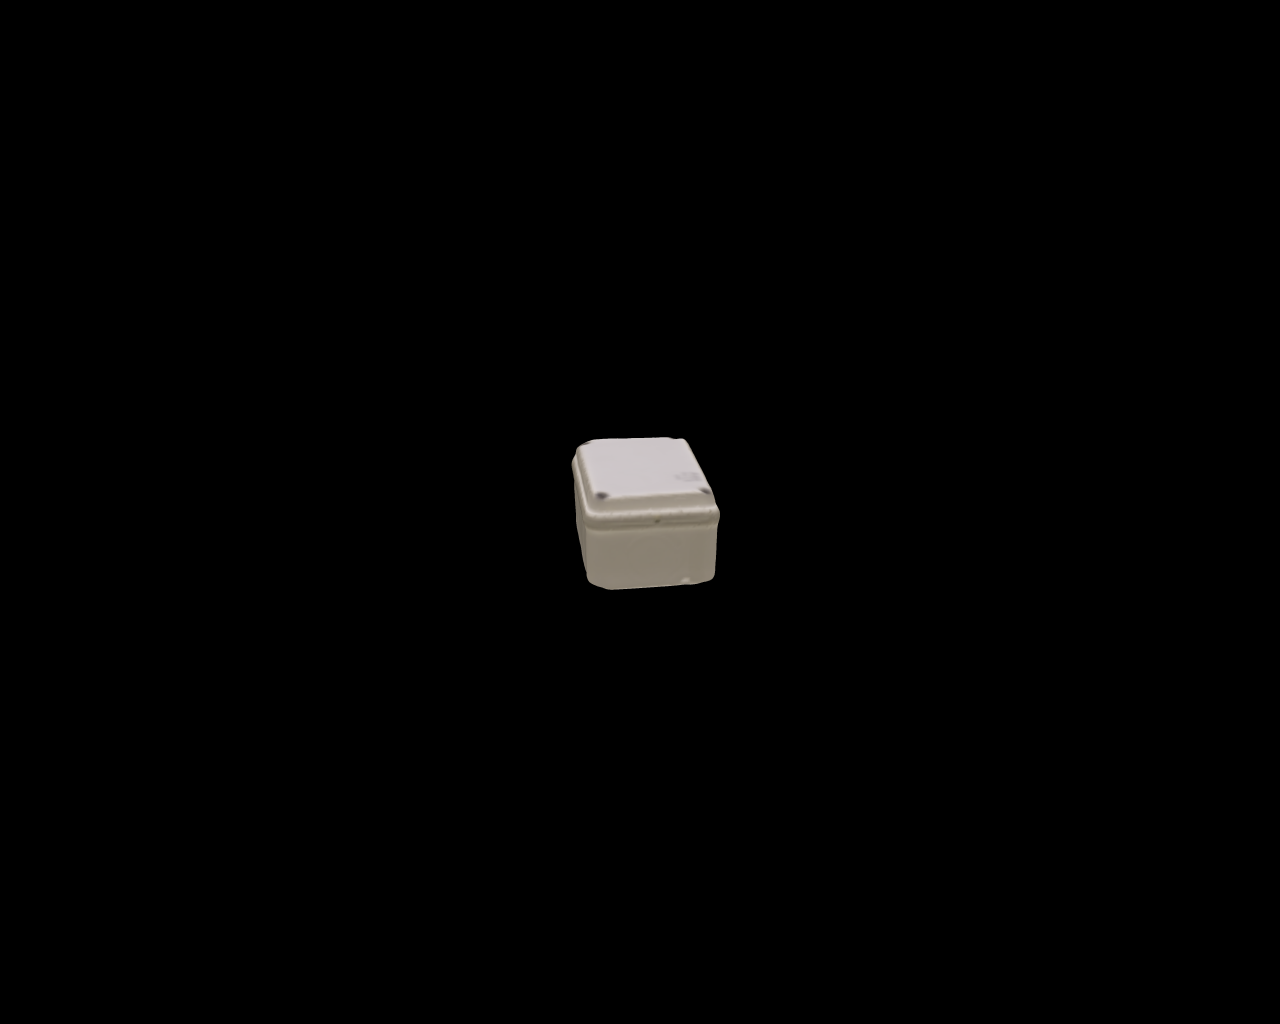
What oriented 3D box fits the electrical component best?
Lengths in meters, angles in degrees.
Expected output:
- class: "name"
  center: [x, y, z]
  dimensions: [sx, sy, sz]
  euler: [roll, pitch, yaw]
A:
- class: "electrical component"
  center: [0.001, -0.003, 0.650]
  dimensions: [0.078, 0.057, 0.113]
  euler: [-3, 22, -7]
